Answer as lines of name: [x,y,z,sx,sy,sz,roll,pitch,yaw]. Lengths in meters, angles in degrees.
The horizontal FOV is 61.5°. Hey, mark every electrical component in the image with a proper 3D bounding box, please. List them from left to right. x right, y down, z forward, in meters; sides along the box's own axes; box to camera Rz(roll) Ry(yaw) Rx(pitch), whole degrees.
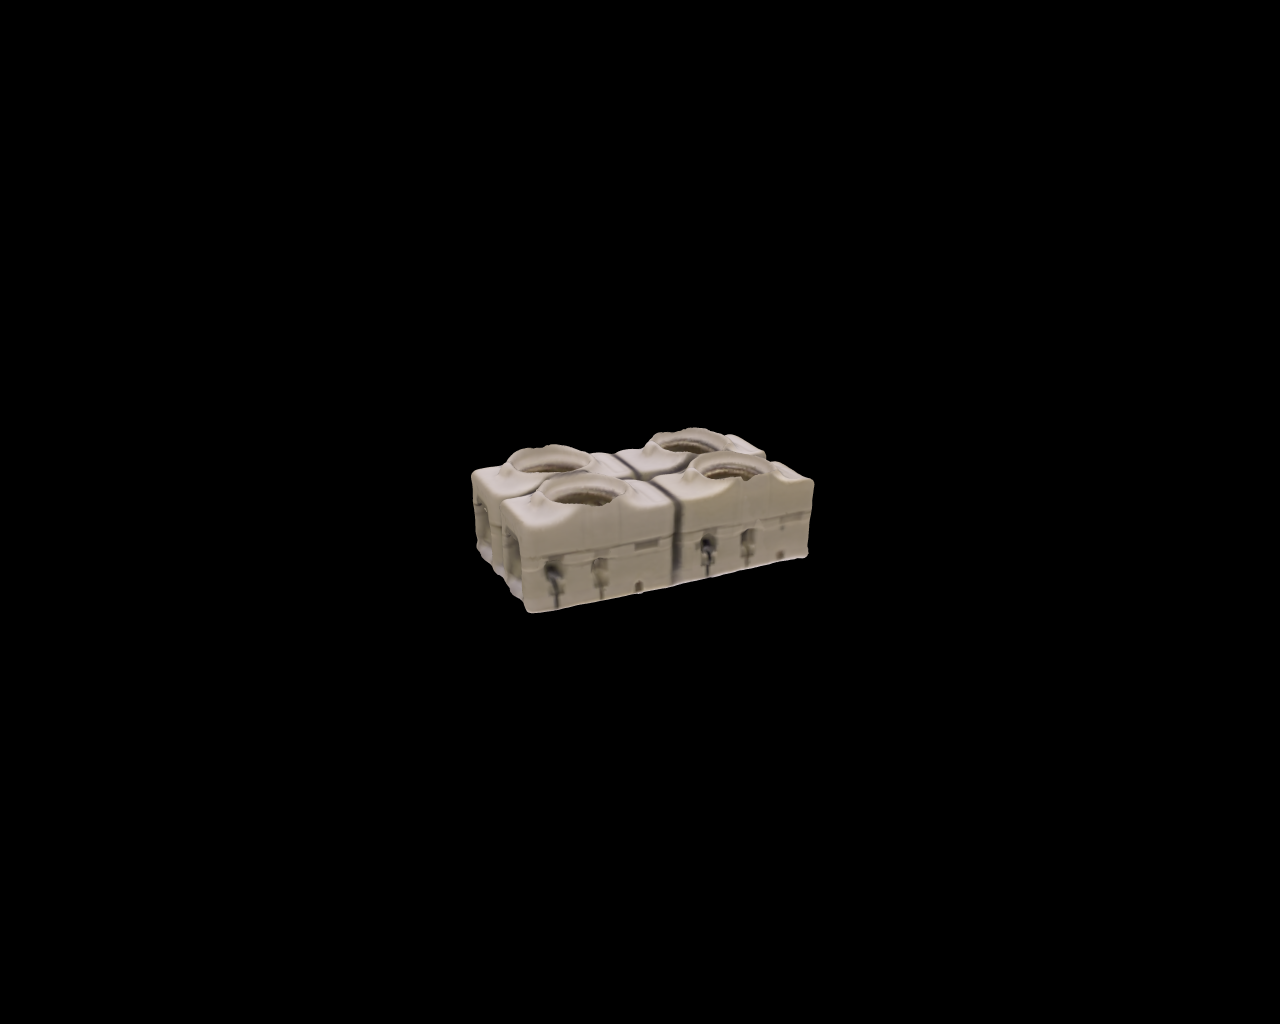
electrical component: [0.001,-0.003,0.650,0.186,0.060,0.105,-10,24,-22]
